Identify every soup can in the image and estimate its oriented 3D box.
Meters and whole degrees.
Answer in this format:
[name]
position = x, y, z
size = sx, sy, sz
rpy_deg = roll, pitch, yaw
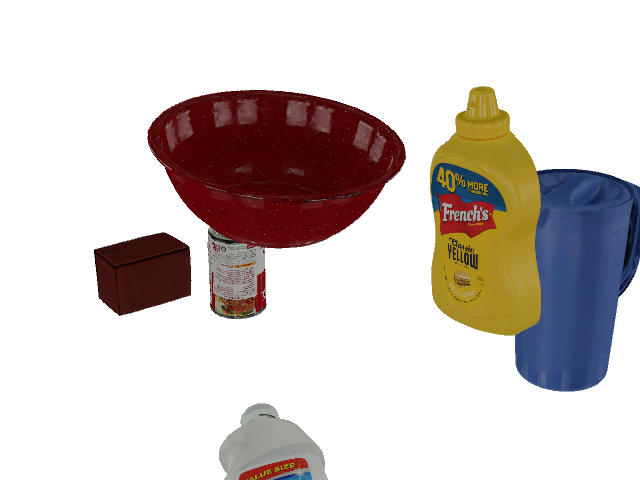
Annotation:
[soup can]
position = -0.099, 0.032, 1.262
size = 0.068, 0.102, 0.068
rpy_deg = 0, 25, 0

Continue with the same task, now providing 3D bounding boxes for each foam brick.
[foam brick]
position = -0.169, 0.030, 1.015
size = 0.078, 0.051, 0.053
rpy_deg = -15, 25, -30

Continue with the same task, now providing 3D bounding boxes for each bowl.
[bowl]
position = -0.029, -0.041, 0.679
size = 0.162, 0.055, 0.162
rpy_deg = 4, 29, -2

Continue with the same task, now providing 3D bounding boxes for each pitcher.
[pitcher]
position = 0.293, 0.044, 1.234
size = 0.149, 0.243, 0.144
rpy_deg = 5, 25, 16

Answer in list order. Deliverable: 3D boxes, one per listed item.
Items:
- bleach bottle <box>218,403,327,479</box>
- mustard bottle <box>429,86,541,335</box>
[bleach bottle]
position = -0.036, 0.203, 0.724
size = 0.102, 0.068, 0.251
rpy_deg = -7, 32, -6
[mustard bottle]
position = 0.128, -0.026, 0.838
size = 0.058, 0.192, 0.096
rpy_deg = -20, 28, -32
